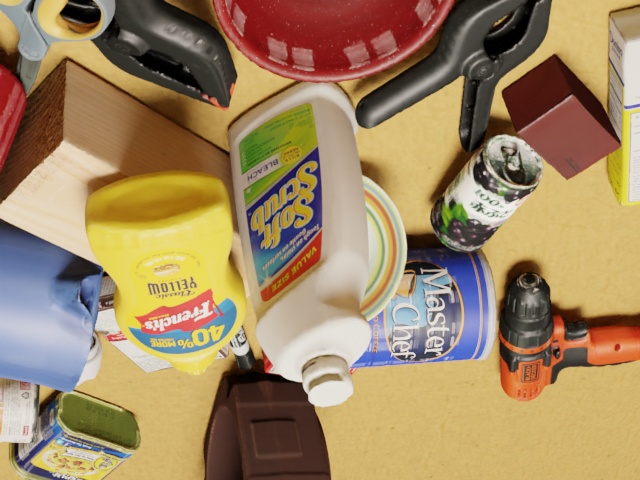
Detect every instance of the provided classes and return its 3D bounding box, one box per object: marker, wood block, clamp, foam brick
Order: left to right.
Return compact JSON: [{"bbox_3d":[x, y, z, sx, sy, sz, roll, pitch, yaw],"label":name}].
[{"bbox_3d":[-0.134,-0.143,0.696,0.165,0.036,0.209,6,163,33],"label":"clamp"},{"bbox_3d":[-0.131,-0.031,0.801,0.205,0.091,0.090,30,125,-36],"label":"wood block"},{"bbox_3d":[-0.080,0.082,0.988,0.020,0.020,0.121,-13,138,2],"label":"marker"},{"bbox_3d":[0.102,-0.132,0.777,0.120,0.039,0.172,-3,138,-32],"label":"clamp"},{"bbox_3d":[0.187,-0.094,0.829,0.053,0.051,0.078,-34,133,25],"label":"foam brick"}]

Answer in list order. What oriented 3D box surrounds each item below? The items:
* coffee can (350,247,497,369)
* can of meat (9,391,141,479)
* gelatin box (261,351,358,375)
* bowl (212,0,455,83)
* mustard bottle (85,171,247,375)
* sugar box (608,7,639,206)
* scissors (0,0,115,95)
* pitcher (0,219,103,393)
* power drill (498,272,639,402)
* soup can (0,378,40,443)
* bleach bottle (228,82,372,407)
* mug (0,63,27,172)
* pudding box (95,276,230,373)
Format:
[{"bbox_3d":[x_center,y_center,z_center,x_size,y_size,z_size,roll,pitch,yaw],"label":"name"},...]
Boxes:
[{"bbox_3d":[0.071,0.058,0.932,0.140,0.103,0.103,-3,137,-9],"label":"coffee can"},{"bbox_3d":[-0.240,0.200,1.054,0.102,0.057,0.084,28,123,-36],"label":"can of meat"},{"bbox_3d":[-0.001,0.102,1.018,0.089,0.030,0.073,15,133,-26],"label":"gelatin box"},{"bbox_3d":[0.008,-0.181,0.694,0.162,0.055,0.162,-6,138,-6],"label":"bowl"},{"bbox_3d":[-0.103,0.036,0.768,0.096,0.058,0.191,-9,139,-4],"label":"mustard bottle"},{"bbox_3d":[0.276,-0.108,0.839,0.093,0.048,0.176,-13,134,2],"label":"sugar box"},{"bbox_3d":[-0.194,-0.136,0.670,0.096,0.016,0.202,33,155,-27],"label":"scissors"},{"bbox_3d":[-0.295,0.035,0.823,0.242,0.145,0.149,13,120,-20],"label":"pitcher"},{"bbox_3d":[0.265,0.083,1.036,0.187,0.057,0.184,-8,141,1],"label":"power drill"},{"bbox_3d":[-0.311,0.151,0.977,0.102,0.068,0.069,5,135,-17],"label":"soup can"},{"bbox_3d":[-0.005,0.001,0.743,0.103,0.251,0.068,-27,136,16],"label":"bleach bottle"},{"bbox_3d":[-0.245,-0.081,0.706,0.093,0.081,0.117,17,154,-8],"label":"mug"},{"bbox_3d":[-0.142,0.070,0.935,0.090,0.039,0.113,-14,141,23],"label":"pudding box"}]
